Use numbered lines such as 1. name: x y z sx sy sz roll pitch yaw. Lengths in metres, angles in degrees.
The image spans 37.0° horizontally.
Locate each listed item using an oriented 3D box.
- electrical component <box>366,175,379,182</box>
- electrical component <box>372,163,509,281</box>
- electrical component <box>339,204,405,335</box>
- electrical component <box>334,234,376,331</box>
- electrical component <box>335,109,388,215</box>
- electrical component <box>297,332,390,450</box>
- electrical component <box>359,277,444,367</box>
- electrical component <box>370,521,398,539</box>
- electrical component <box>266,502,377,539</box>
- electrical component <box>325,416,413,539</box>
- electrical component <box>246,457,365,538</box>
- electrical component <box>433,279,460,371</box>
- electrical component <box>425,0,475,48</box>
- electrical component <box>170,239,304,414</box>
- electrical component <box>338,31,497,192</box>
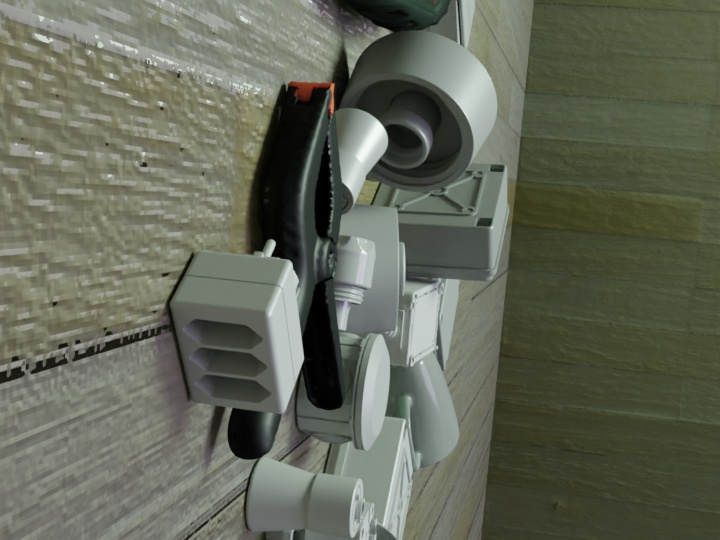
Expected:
1. electrical component: 0.031 -0.084 0.834 0.035 0.061 0.035 7 90 -80
2. electrical component: 0.068 -0.045 0.921 0.108 0.109 0.056 -69 158 -53
3. electrical component: 0.000 0.000 0.781 0.099 0.064 0.099 180 -90 -89
4. electrical component: -0.014 0.008 0.708 0.043 0.043 0.062 30 67 -78
5. electrical component: -0.012 -0.067 0.690 0.044 0.044 0.065 84 21 -46
6. electrical component: -0.010 0.082 0.744 0.080 0.051 0.080 6 90 -79
7. electrical component: 0.025 0.041 0.889 0.096 0.061 0.061 -18 115 -69
8. electrical component: -0.020 0.212 0.751 0.079 0.043 0.077 24 104 -42
9. electrical component: -0.024 0.170 0.690 0.081 0.064 0.042 -49 144 -71
10. electrical component: 0.006 0.186 0.861 0.108 0.056 0.108 81 19 -53
11. electrical component: -0.030 0.137 0.638 0.044 0.065 0.044 6 90 -79
12. electrical component: 0.061 0.029 1.055 0.108 0.056 0.108 78 21 -57
13. electrical component: 0.061 -0.233 0.906 0.096 0.062 0.061 75 24 -60
14. electrical component: -0.052 0.017 0.516 0.076 0.047 0.065 -71 163 -47
15. electrical component: 0.036 -0.104 0.748 0.060 0.108 0.108 -64 158 -43
